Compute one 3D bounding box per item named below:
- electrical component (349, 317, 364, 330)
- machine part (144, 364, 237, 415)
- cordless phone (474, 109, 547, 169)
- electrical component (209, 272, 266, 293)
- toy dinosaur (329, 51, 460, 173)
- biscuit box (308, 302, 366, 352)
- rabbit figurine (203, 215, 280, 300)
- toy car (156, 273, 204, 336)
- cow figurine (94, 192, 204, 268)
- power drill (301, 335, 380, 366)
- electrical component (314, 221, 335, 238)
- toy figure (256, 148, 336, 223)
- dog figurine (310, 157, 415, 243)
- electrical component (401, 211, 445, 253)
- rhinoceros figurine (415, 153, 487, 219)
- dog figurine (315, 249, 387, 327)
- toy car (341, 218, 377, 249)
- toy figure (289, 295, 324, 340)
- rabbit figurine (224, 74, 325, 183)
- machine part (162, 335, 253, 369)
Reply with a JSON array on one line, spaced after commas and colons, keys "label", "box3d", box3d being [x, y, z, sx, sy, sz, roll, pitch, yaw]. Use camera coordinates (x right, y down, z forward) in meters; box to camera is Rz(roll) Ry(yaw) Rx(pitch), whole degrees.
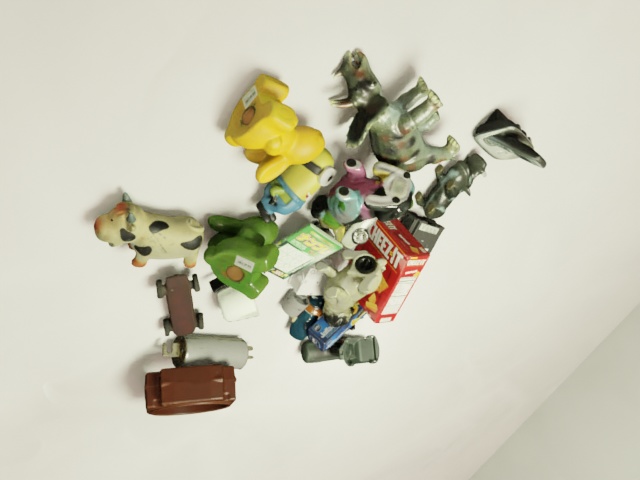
[{"label": "electrical component", "box3d": [0.060, 0.222, 1.448, 0.102, 0.045, 0.078, 7, 157, -42]}, {"label": "machine part", "box3d": [-0.300, 0.350, 1.242, 0.201, 0.087, 0.201, -2, 157, -18]}, {"label": "cordless phone", "box3d": [0.452, -0.203, 1.212, 0.146, 0.184, 0.088, 25, 108, -45]}, {"label": "electrical component", "box3d": [-0.182, 0.060, 1.129, 0.119, 0.075, 0.047, -25, 139, -7]}, {"label": "toy dinosaur", "box3d": [0.163, -0.204, 1.080, 0.192, 0.131, 0.404, -29, 145, 13]}, {"label": "biscuit box", "box3d": [0.058, 0.195, 1.370, 0.203, 0.063, 0.059, -39, 155, -25]}, {"label": "rabbit figurine", "box3d": [-0.149, 0.014, 1.063, 0.159, 0.170, 0.121, 17, 126, 6]}, {"label": "toy car", "box3d": [-0.296, 0.135, 1.138, 0.089, 0.053, 0.202, -8, 137, -13]}, {"label": "cow figurine", "box3d": [-0.304, -0.015, 0.969, 0.195, 0.086, 0.127, 5, 132, -33]}, {"label": "power drill", "box3d": [0.078, 0.292, 1.456, 0.232, 0.207, 0.086, 0, 87, -25]}, {"label": "electrical component", "box3d": [-0.003, -0.004, 1.224, 0.063, 0.021, 0.093, -35, 140, 1]}, {"label": "toy figure", "box3d": [-0.049, -0.110, 1.047, 0.180, 0.082, 0.089, -37, 113, 12]}, {"label": "dog figurine", "box3d": [0.081, -0.067, 1.106, 0.192, 0.108, 0.219, 11, 155, -3]}, {"label": "electrical component", "box3d": [0.232, 0.002, 1.345, 0.115, 0.058, 0.134, 16, 110, -39]}, {"label": "rhinoceros figurine", "box3d": [0.317, -0.126, 1.280, 0.112, 0.073, 0.190, 25, 113, -44]}, {"label": "dog figurine", "box3d": [0.078, 0.121, 1.259, 0.172, 0.121, 0.190, -10, 144, 3]}, {"label": "toy car", "box3d": [0.116, -0.066, 1.201, 0.056, 0.073, 0.201, 33, 110, -8]}, {"label": "toy figure", "box3d": [-0.027, 0.184, 1.361, 0.064, 0.058, 0.154, 10, 117, -46]}, {"label": "rabbit figurine", "box3d": [-0.069, -0.176, 0.943, 0.173, 0.122, 0.162, 16, 123, -43]}, {"label": "machine part", "box3d": [-0.258, 0.266, 1.268, 0.243, 0.079, 0.079, 12, 121, -41]}]
